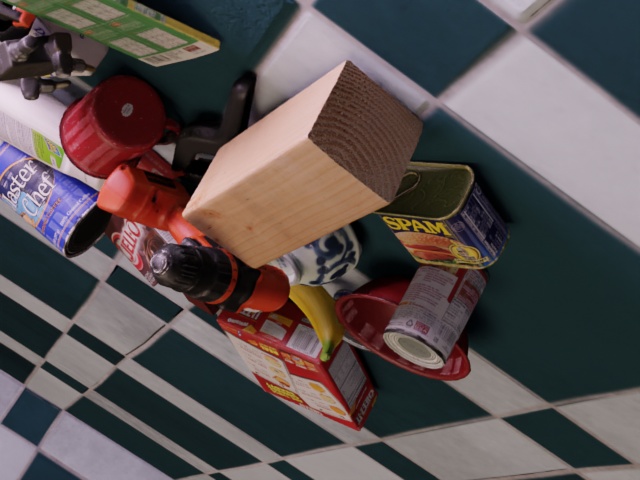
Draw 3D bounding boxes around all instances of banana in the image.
[{"bbox_3d":[-0.031,0.056,1.229,0.198,0.037,0.069,46,-154,24],"label":"banana"}]

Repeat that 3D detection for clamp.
[{"bbox_3d":[-0.319,-0.206,0.985,0.172,0.039,0.120,15,169,25],"label":"clamp"},{"bbox_3d":[-0.083,-0.091,1.042,0.210,0.036,0.164,1,142,43],"label":"clamp"}]

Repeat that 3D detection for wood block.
[{"bbox_3d":[-0.019,-0.058,0.918,0.090,0.090,0.207,37,146,-20],"label":"wood block"}]

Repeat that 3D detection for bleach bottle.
[{"bbox_3d":[-0.302,-0.121,1.176,0.251,0.068,0.103,33,156,11],"label":"bleach bottle"}]

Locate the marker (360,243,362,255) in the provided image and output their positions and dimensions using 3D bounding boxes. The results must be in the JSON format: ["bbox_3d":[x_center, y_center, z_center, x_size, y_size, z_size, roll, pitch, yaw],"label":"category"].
[{"bbox_3d":[-0.008,0.001,1.159,0.121,0.020,0.020,12,150,38],"label":"marker"}]

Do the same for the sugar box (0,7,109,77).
[{"bbox_3d":[-0.297,-0.207,1.060,0.177,0.048,0.093,4,146,40],"label":"sugar box"}]

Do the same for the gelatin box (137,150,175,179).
[{"bbox_3d":[-0.213,-0.083,1.224,0.073,0.030,0.089,42,155,-24],"label":"gelatin box"}]

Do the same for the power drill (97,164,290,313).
[{"bbox_3d":[-0.136,0.000,1.038,0.188,0.057,0.184,42,-169,33],"label":"power drill"}]

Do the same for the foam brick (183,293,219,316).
[{"bbox_3d":[-0.153,0.051,1.380,0.051,0.053,0.078,28,158,35],"label":"foam brick"}]

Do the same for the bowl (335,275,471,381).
[{"bbox_3d":[0.099,0.086,1.153,0.162,0.055,0.162,26,156,12],"label":"bowl"}]

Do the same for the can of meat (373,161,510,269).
[{"bbox_3d":[0.105,-0.020,0.934,0.102,0.057,0.083,8,150,44],"label":"can of meat"}]

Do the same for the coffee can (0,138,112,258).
[{"bbox_3d":[-0.317,-0.061,1.270,0.140,0.102,0.103,40,158,9],"label":"coffee can"}]

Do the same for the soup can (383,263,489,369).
[{"bbox_3d":[0.113,0.066,1.038,0.068,0.102,0.068,26,158,11],"label":"soup can"}]

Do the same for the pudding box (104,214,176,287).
[{"bbox_3d":[-0.198,-0.006,1.229,0.090,0.039,0.114,46,146,3],"label":"pudding box"}]

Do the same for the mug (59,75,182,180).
[{"bbox_3d":[-0.196,-0.115,1.083,0.117,0.093,0.082,8,163,-29],"label":"mug"}]

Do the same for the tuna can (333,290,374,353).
[{"bbox_3d":[0.047,0.098,1.266,0.086,0.033,0.086,26,156,12],"label":"tuna can"}]

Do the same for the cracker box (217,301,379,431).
[{"bbox_3d":[-0.025,0.158,1.430,0.164,0.072,0.213,19,155,28],"label":"cracker box"}]
